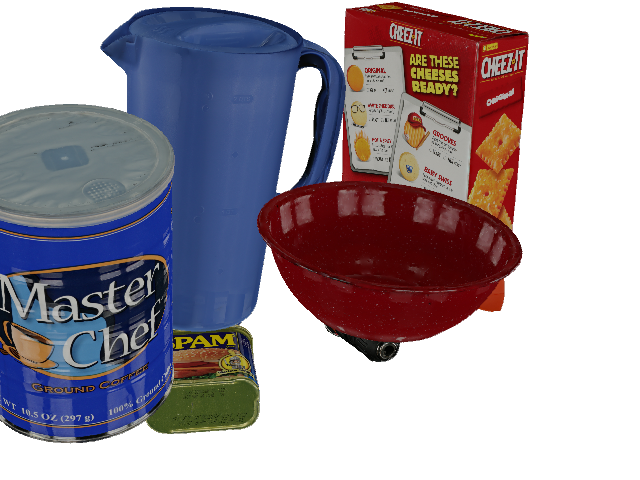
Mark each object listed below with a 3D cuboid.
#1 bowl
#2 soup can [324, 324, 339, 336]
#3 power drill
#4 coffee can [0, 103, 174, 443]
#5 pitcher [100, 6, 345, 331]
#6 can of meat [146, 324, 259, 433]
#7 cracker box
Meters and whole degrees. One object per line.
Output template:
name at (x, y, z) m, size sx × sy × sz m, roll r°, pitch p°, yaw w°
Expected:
bowl at (0.039, 0.017, 0.658) m, size 0.162 × 0.055 × 0.162 m, roll 5°, pitch 23°, yaw -2°
soup can at (0.035, 0.062, 1.319) m, size 0.068 × 0.102 × 0.068 m, roll -2°, pitch 31°, yaw 1°
power drill at (0.092, 0.057, 1.101) m, size 0.187 × 0.057 × 0.185 m, roll -10°, pitch 27°, yaw -20°
coffee can at (-0.125, 0.016, 0.540) m, size 0.103 × 0.140 × 0.103 m, roll 3°, pitch 35°, yaw -3°
pitcher at (-0.082, -0.055, 0.846) m, size 0.149 × 0.243 × 0.144 m, roll 20°, pitch 27°, yaw 25°
can of meat at (-0.105, 0.121, 0.924) m, size 0.102 × 0.057 × 0.084 m, roll -3°, pitch 27°, yaw -8°
cracker box at (0.097, -0.091, 0.947) m, size 0.071 × 0.214 × 0.164 m, roll -18°, pitch 30°, yaw -36°
